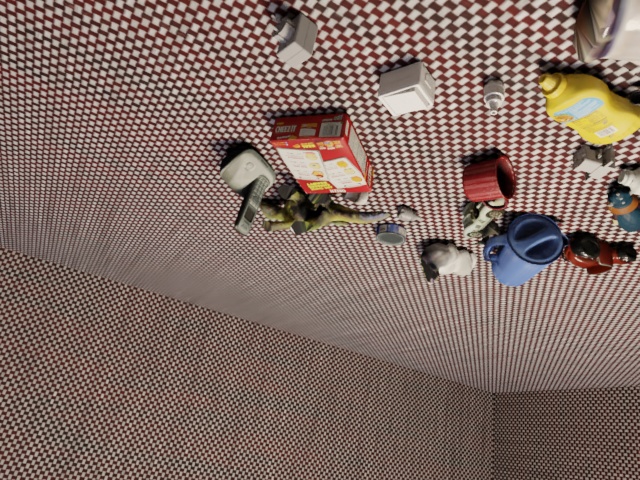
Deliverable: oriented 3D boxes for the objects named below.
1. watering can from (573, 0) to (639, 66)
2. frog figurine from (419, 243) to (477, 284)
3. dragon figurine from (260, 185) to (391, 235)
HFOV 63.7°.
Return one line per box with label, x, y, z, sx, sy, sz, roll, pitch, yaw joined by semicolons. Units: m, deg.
watering can;0.440;-0.293;0.614;0.224;0.105;0.345;3;173;13
frog figurine;0.377;0.055;1.497;0.160;0.125;0.134;-24;148;-11
dragon figurine;0.004;-0.068;1.350;0.411;0.122;0.242;8;-179;20
